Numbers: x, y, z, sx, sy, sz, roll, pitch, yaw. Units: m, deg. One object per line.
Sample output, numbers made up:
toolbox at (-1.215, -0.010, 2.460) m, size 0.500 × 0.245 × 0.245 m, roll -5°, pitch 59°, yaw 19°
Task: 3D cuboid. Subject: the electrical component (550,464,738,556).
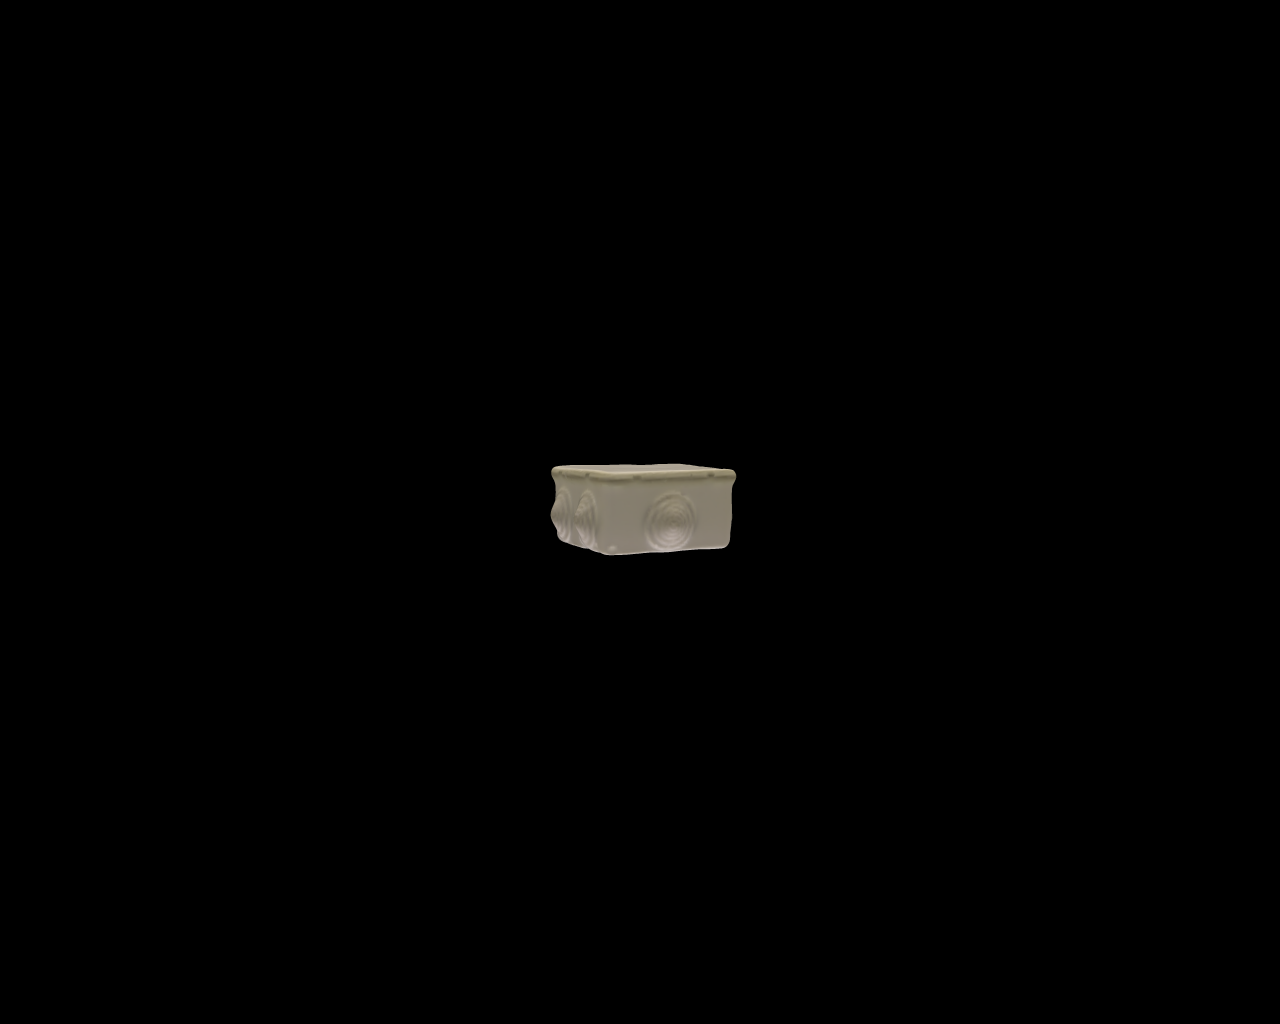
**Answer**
electrical component at (0.001, -0.003, 0.650) m, size 0.100 × 0.048 × 0.100 m, roll -2°, pitch 5°, yaw -24°
